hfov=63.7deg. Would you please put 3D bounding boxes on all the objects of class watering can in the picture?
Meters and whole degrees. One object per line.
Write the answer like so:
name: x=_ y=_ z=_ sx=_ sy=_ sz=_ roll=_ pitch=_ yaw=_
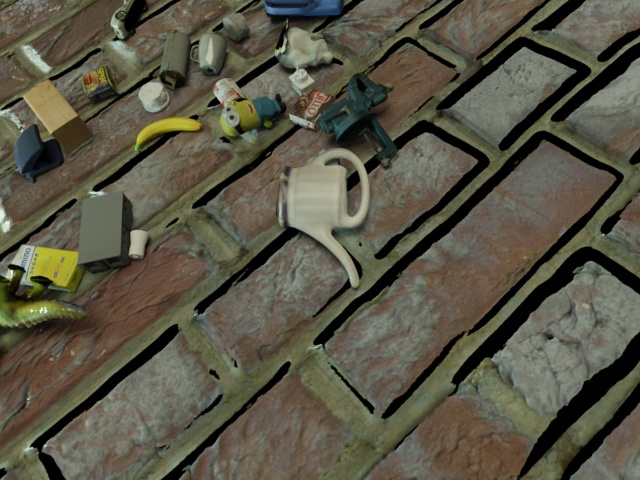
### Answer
watering can: x=0.004 y=-0.061 z=1.210 sx=0.224 sy=0.102 sz=0.353 roll=0 pitch=69 yaw=9

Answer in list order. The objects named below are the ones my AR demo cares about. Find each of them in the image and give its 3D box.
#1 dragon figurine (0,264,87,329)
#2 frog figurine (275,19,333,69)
dragon figurine: x=-0.725 y=0.191 z=1.172 sx=0.412 sy=0.122 sz=0.242 roll=21 pitch=92 yaw=20
frog figurine: x=-0.045 y=-0.555 z=1.513 sx=0.159 sy=0.120 sz=0.141 roll=15 pitch=48 yaw=-24
